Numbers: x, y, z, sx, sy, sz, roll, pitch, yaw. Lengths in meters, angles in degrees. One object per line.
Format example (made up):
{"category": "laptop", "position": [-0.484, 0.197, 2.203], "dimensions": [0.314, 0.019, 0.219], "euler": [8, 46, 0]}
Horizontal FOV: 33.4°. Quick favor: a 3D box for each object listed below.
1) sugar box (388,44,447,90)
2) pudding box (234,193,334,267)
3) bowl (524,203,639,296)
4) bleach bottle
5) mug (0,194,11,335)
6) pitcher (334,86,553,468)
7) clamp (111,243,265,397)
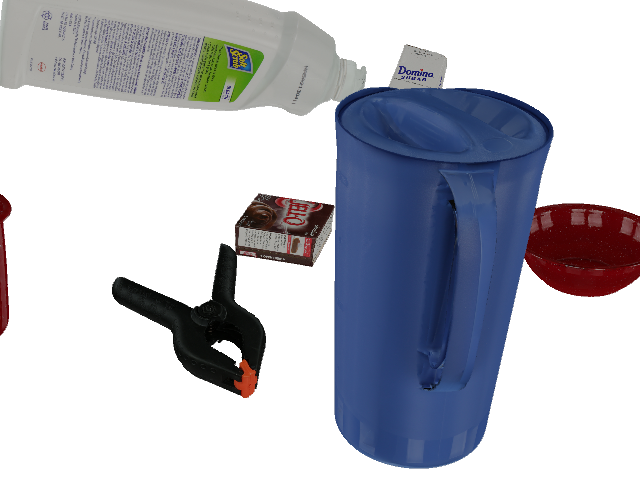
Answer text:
{"category": "sugar box", "position": [0.062, -0.070, 0.878], "dimensions": [0.048, 0.176, 0.093], "euler": [18, -39, 9]}
{"category": "pudding box", "position": [-0.038, -0.013, 1.171], "dimensions": [0.090, 0.039, 0.113], "euler": [8, 24, 8]}
{"category": "bowl", "position": [0.288, 0.016, 1.165], "dimensions": [0.162, 0.055, 0.162], "euler": [-1, 27, 0]}
{"category": "bleach bottle", "position": [-0.094, -0.131, 0.753], "dimensions": [0.250, 0.068, 0.103], "euler": [12, -40, -12]}
{"category": "mug", "position": [-0.239, 0.023, 0.636], "dimensions": [0.093, 0.081, 0.117], "euler": [17, 27, 28]}
{"category": "pitcher", "position": [0.070, 0.031, 0.694], "dimensions": [0.145, 0.243, 0.149], "euler": [22, 33, 31]}
{"category": "clamp", "position": [-0.093, 0.066, 0.941], "dimensions": [0.120, 0.039, 0.172], "euler": [-30, 53, -25]}
